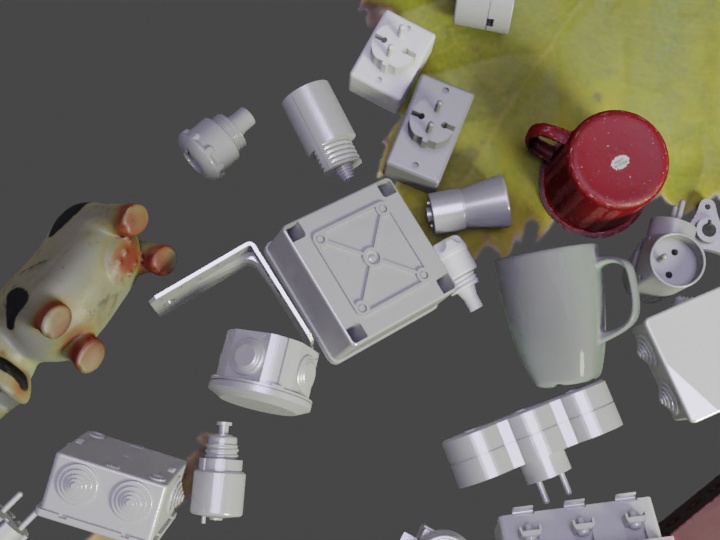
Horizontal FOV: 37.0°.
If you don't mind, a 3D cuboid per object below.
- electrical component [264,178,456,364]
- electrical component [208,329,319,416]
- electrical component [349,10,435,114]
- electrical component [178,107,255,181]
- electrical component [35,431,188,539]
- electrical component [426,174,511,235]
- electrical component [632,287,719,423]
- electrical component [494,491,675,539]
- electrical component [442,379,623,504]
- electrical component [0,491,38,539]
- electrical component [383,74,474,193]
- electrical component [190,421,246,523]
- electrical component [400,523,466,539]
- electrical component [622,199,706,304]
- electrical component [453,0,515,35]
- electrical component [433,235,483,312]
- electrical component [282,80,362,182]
[{"bbox_3d":[0.000,0.000,0.839,0.109,0.056,0.108,-27,82,-29],"label":"electrical component"},{"bbox_3d":[-0.073,0.080,0.826,0.080,0.080,0.051,13,75,0],"label":"electrical component"},{"bbox_3d":[0.027,-0.176,0.877,0.047,0.076,0.065,28,80,3],"label":"electrical component"},{"bbox_3d":[-0.113,-0.107,0.876,0.048,0.048,0.062,45,74,6],"label":"electrical component"},{"bbox_3d":[-0.180,0.160,0.798,0.100,0.099,0.048,17,93,1],"label":"electrical component"},{"bbox_3d":[0.087,-0.051,0.876,0.065,0.044,0.044,-10,80,0],"label":"electrical component"},{"bbox_3d":[0.277,0.066,0.858,0.100,0.048,0.099,-22,82,-6],"label":"electrical component"},{"bbox_3d":[0.167,0.212,0.819,0.121,0.078,0.063,-7,58,-4],"label":"electrical component"},{"bbox_3d":[0.141,0.143,0.837,0.138,0.052,0.073,-20,81,-6],"label":"electrical component"},{"bbox_3d":[-0.277,0.202,0.811,0.083,0.047,0.075,44,81,5],"label":"electrical component"},{"bbox_3d":[0.057,-0.115,0.868,0.047,0.075,0.083,22,80,2],"label":"electrical component"},{"bbox_3d":[-0.108,0.157,0.830,0.040,0.040,0.078,4,80,-2],"label":"electrical component"},{"bbox_3d":[0.061,0.221,0.818,0.066,0.055,0.048,28,80,3],"label":"electrical component"},{"bbox_3d":[0.245,-0.017,0.858,0.043,0.077,0.079,17,79,1],"label":"electrical component"},{"bbox_3d":[0.105,-0.228,0.902,0.047,0.055,0.055,8,80,3],"label":"electrical component"},{"bbox_3d":[0.080,0.005,0.869,0.035,0.035,0.061,-28,85,-7],"label":"electrical component"},{"bbox_3d":[-0.027,-0.109,0.880,0.043,0.043,0.081,-26,82,-7],"label":"electrical component"}]
